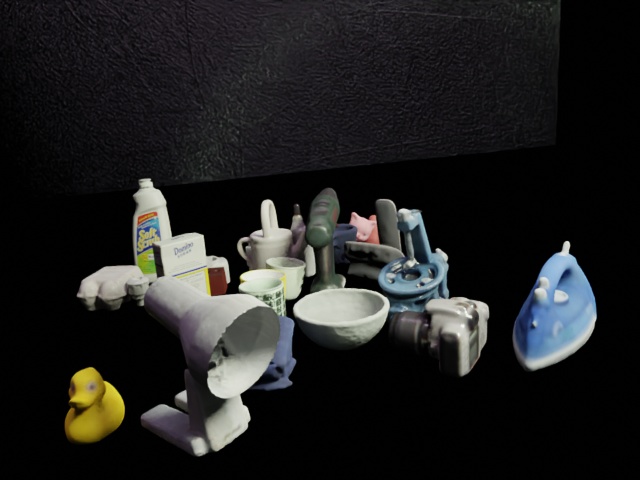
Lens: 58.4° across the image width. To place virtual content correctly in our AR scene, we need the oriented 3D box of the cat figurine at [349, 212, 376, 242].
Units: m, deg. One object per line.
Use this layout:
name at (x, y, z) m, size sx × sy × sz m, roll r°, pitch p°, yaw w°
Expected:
cat figurine at (0.084, -0.018, 1.505) m, size 0.127 × 0.118 × 0.067 m, roll 3°, pitch 17°, yaw 26°

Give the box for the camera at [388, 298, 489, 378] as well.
camera at (0.188, 0.138, 0.919) m, size 0.136 × 0.101 × 0.143 m, roll 4°, pitch 17°, yaw 30°

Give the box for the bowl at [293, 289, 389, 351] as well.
bowl at (0.038, 0.144, 0.988) m, size 0.167 × 0.075 × 0.167 m, roll -4°, pitch 15°, yaw 1°

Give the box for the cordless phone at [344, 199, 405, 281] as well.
cordless phone at (0.124, -0.007, 1.319) m, size 0.147 × 0.185 × 0.094 m, roll 6°, pitch 18°, yaw 34°

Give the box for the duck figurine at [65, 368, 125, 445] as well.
duck figurine at (-0.314, 0.217, 0.788) m, size 0.077 × 0.086 × 0.104 m, roll -4°, pitch 15°, yaw 1°

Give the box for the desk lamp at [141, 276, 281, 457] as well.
desk lamp at (-0.148, 0.156, 0.723) m, size 0.202 × 0.214 × 0.118 m, roll 8°, pitch 19°, yaw 38°

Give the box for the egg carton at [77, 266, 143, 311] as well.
egg carton at (-0.463, 0.106, 1.282) m, size 0.107 × 0.069 × 0.150 m, roll -2°, pitch 15°, yaw 9°

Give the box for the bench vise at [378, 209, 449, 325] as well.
bench vise at (0.174, 0.037, 1.071) m, size 0.121 × 0.220 × 0.208 m, roll 0°, pitch 16°, yaw 17°

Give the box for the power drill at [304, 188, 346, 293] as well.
power drill at (0.012, 0.005, 1.262) m, size 0.075 × 0.208 × 0.229 m, roll -2°, pitch 15°, yaw 7°

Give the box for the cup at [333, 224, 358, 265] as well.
cup at (0.046, 0.017, 1.426) m, size 0.091 × 0.095 × 0.118 m, roll 2°, pitch 16°, yaw 22°

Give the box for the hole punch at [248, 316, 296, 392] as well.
hole punch at (-0.092, 0.172, 0.885) m, size 0.108 × 0.091 × 0.101 m, roll -1°, pitch 15°, yaw 10°

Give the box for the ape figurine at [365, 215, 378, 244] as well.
ape figurine at (0.151, -0.022, 1.553) m, size 0.076 × 0.092 × 0.077 m, roll -17°, pitch 20°, yaw -40°

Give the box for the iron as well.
iron at (0.378, 0.098, 0.938) m, size 0.118 × 0.141 × 0.259 m, roll 6°, pitch 18°, yaw 33°

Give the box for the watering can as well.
watering can at (-0.104, 0.002, 1.332) m, size 0.173 × 0.194 × 0.100 m, roll -7°, pitch 15°, yaw -12°

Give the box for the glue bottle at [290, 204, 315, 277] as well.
glue bottle at (-0.049, -0.001, 1.369) m, size 0.037 × 0.173 × 0.077 m, roll -17°, pitch 20°, yaw -40°
